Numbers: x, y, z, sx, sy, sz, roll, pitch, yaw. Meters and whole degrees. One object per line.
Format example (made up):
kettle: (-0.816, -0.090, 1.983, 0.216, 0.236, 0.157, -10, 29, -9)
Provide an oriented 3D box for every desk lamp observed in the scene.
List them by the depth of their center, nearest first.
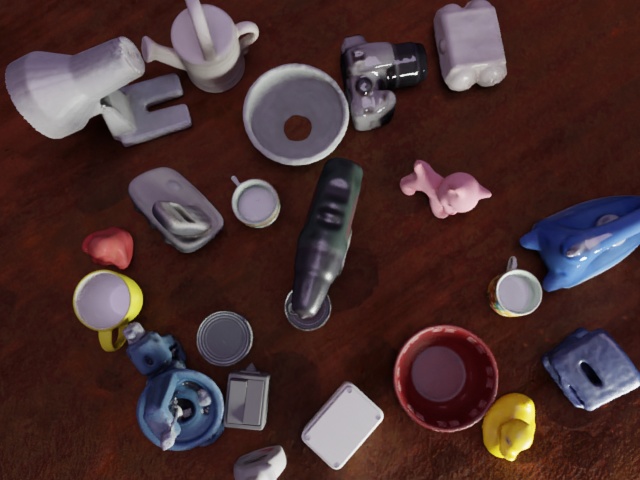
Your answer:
desk lamp: (-0.322, -0.222, 0.861, 0.203, 0.213, 0.118, -19, 83, -3)

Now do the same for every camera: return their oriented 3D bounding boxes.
camera: (0.107, -0.267, 0.929, 0.137, 0.101, 0.143, -10, 83, -2)

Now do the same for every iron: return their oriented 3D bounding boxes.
iron: (0.453, -0.018, 0.882, 0.258, 0.141, 0.118, -26, 84, -4)

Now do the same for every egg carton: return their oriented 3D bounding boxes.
egg carton: (0.247, -0.324, 0.954, 0.107, 0.069, 0.150, -10, 83, -2)

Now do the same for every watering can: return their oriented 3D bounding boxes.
watering can: (-0.184, -0.306, 0.883, 0.173, 0.194, 0.101, -38, 85, -5)

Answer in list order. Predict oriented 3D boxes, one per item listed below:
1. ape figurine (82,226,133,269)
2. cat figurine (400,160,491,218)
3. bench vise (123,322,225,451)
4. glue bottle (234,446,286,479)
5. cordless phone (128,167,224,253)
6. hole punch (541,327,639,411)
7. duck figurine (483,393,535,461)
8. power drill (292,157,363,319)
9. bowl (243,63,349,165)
ape figurine: (-0.333, 0.012, 0.893, 0.078, 0.092, 0.076, 44, 85, 5)
cat figurine: (0.196, -0.084, 0.899, 0.128, 0.117, 0.067, 34, 84, 4)
bench vise: (-0.228, 0.218, 0.804, 0.207, 0.219, 0.121, 38, 84, 4)
glue bottle: (-0.091, 0.335, 0.815, 0.078, 0.173, 0.037, -20, 83, -3)
cordless phone: (-0.227, -0.054, 0.855, 0.147, 0.185, 0.094, 42, 84, 4)
hole punch: (0.415, 0.201, 0.880, 0.101, 0.091, 0.108, -36, 85, -5)
duck figurine: (0.297, 0.287, 0.870, 0.077, 0.086, 0.105, 29, 83, 3)
power drill: (0.008, 0.003, 0.840, 0.075, 0.208, 0.230, 14, 83, 1)
bowl: (-0.039, -0.194, 0.931, 0.167, 0.074, 0.167, 0, 83, -1)
